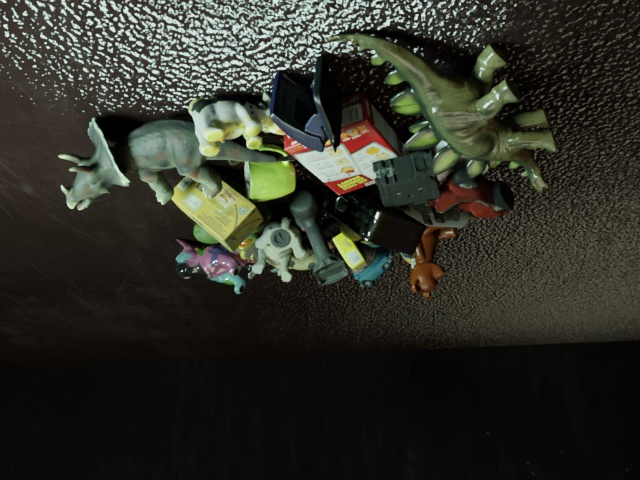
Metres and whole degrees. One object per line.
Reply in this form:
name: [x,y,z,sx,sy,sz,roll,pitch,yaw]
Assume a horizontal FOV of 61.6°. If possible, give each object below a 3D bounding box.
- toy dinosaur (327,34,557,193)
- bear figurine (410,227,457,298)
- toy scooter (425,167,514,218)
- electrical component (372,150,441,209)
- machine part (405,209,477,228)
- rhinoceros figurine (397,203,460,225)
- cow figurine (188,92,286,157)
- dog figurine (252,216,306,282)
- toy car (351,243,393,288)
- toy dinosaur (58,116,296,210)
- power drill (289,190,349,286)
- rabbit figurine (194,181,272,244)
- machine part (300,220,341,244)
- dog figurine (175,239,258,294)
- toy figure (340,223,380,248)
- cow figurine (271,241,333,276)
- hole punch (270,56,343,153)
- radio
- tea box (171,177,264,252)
toy dinosaur: [0.224,-0.204,0.862,0.471,0.105,0.198,36,130,-28]
bear figurine: [0.292,0.045,1.407,0.132,0.196,0.120,-19,150,32]
toy scooter: [0.295,-0.085,1.089,0.183,0.075,0.135,19,149,-36]
electrical component: [0.169,-0.108,1.023,0.115,0.058,0.134,-11,157,15]
machine part: [0.266,-0.071,1.279,0.243,0.079,0.079,3,157,-12]
rhinoceros figurine: [0.256,-0.091,1.199,0.190,0.112,0.073,11,171,-5]
cow figurine: [-0.130,-0.205,0.904,0.167,0.098,0.068,-15,157,-22]
dog figurine: [-0.099,-0.005,1.368,0.121,0.191,0.172,26,112,-10]
toy car: [0.139,0.059,1.550,0.103,0.109,0.161,25,140,-18]
toy dinosaur: [-0.262,-0.160,0.958,0.405,0.131,0.192,-14,156,9]
power drill: [-0.003,-0.004,1.245,0.086,0.207,0.231,-17,155,3]
rabbit figurine: [-0.209,-0.049,1.232,0.170,0.121,0.159,-23,169,28]
machine part: [0.006,-0.021,1.413,0.139,0.039,0.084,-14,165,21]
dog figurine: [-0.282,0.042,1.454,0.219,0.191,0.108,20,146,22]
toy figure: [0.122,-0.026,1.349,0.082,0.089,0.180,-40,139,20]
cow figurine: [-0.060,0.052,1.506,0.127,0.085,0.195,-2,175,-33]
hole punch: [-0.018,-0.208,0.848,0.092,0.142,0.115,-12,142,17]
radio: [0.106,-0.051,1.146,0.131,0.073,0.230,16,-168,-32]
tea box: [-0.210,-0.066,1.089,0.098,0.170,0.068,-47,159,-11]
